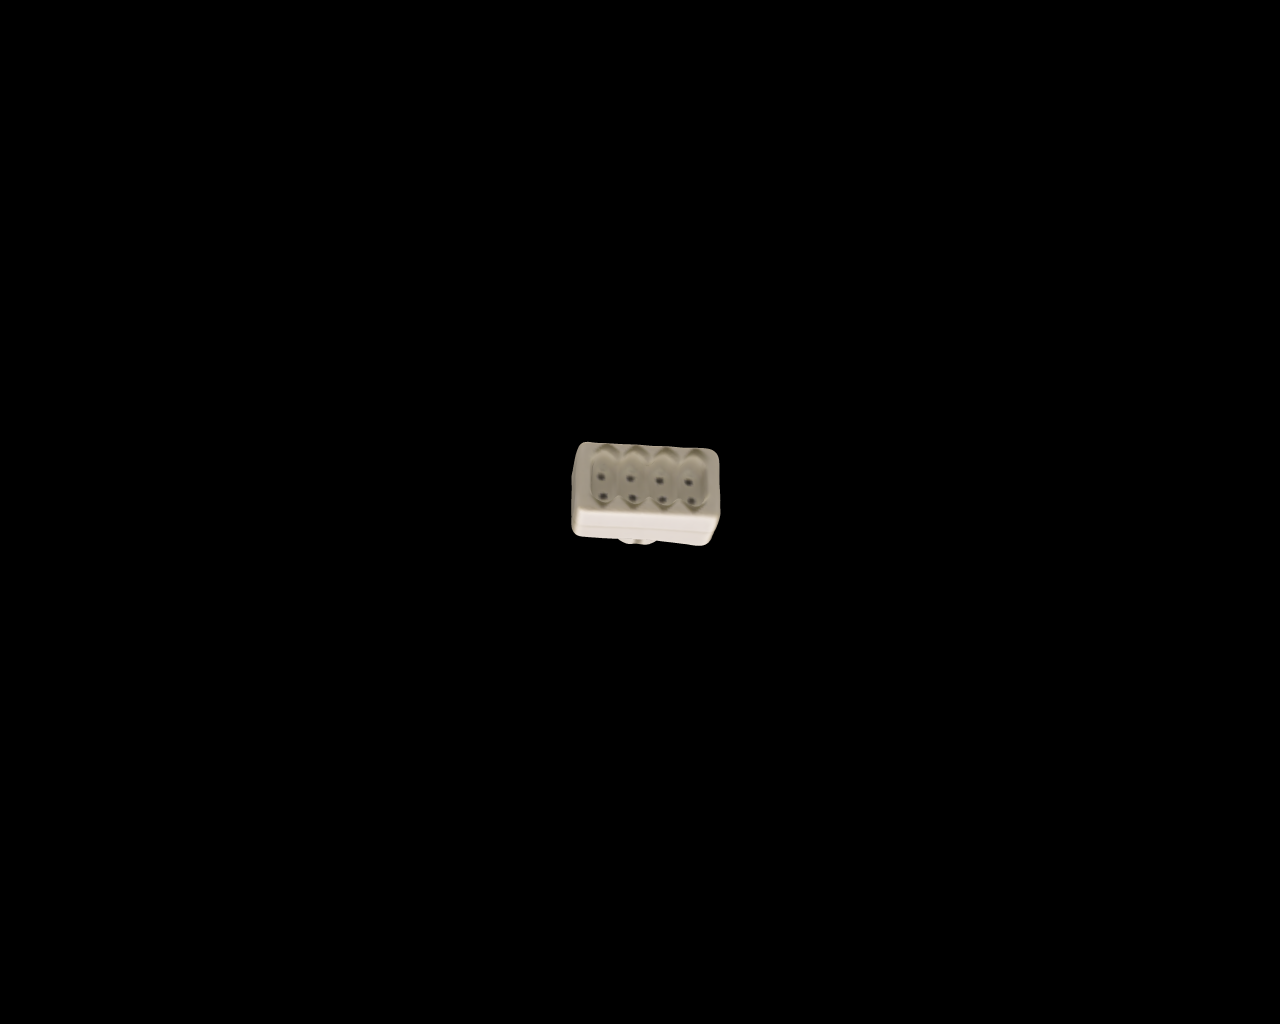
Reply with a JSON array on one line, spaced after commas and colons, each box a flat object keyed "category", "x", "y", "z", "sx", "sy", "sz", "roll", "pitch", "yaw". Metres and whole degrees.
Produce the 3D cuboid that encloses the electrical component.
[{"category": "electrical component", "x": 0.001, "y": -0.003, "z": 0.650, "sx": 0.083, "sy": 0.047, "sz": 0.075, "roll": 4, "pitch": -28, "yaw": -7}]
